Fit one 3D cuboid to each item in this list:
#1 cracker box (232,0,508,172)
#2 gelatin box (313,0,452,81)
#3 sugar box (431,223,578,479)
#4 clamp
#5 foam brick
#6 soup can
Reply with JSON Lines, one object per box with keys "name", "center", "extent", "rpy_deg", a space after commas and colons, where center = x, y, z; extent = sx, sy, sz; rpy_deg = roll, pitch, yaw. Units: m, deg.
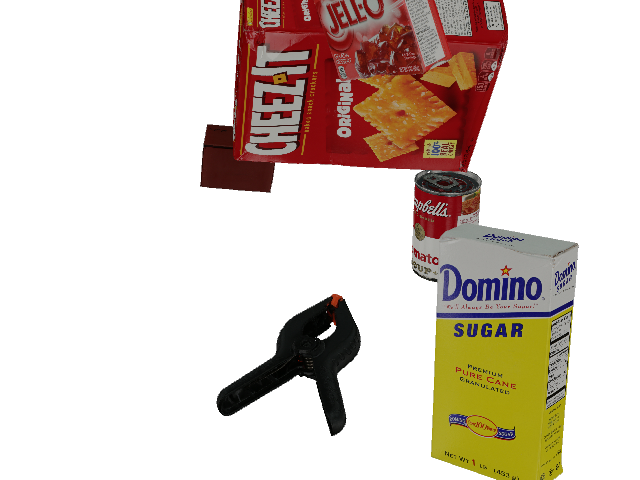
{"name": "cracker box", "center": [0.036, -0.135, 0.903], "extent": [0.213, 0.072, 0.164], "rpy_deg": [2, -35, -6]}
{"name": "gelatin box", "center": [0.035, -0.142, 0.677], "extent": [0.030, 0.073, 0.089], "rpy_deg": [-31, 21, -30]}
{"name": "sugar box", "center": [0.129, 0.082, 0.765], "extent": [0.093, 0.176, 0.048], "rpy_deg": [11, 21, 37]}
{"name": "clamp", "center": [-0.003, 0.114, 0.978], "extent": [0.120, 0.039, 0.171], "rpy_deg": [17, 45, 25]}
{"name": "foam brick", "center": [-0.087, -0.088, 1.145], "extent": [0.078, 0.051, 0.053], "rpy_deg": [5, 30, -4]}
{"name": "soup can", "center": [0.129, -0.016, 1.099], "extent": [0.068, 0.102, 0.068], "rpy_deg": [0, 27, 0]}
